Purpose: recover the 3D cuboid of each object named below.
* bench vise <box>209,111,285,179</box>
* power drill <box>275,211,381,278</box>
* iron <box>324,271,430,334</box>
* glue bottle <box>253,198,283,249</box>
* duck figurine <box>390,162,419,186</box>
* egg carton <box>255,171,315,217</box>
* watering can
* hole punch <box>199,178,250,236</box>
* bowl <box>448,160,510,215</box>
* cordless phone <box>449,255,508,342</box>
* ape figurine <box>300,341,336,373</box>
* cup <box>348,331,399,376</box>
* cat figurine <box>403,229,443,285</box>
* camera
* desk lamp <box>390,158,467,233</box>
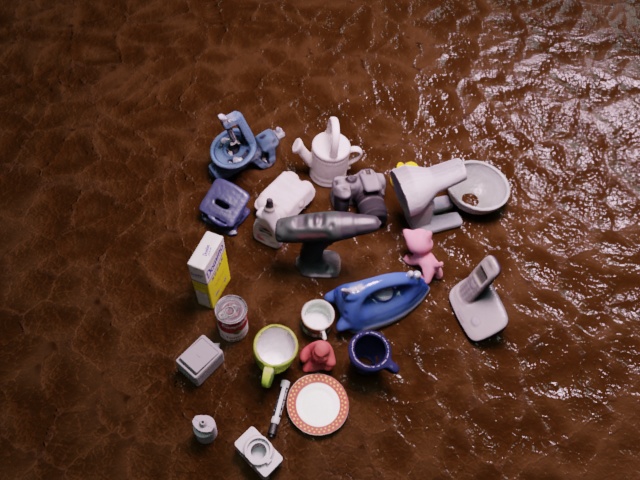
[{"bbox_3d":[-0.194,-0.263,1.454,0.121,0.220,0.208,39,62,18],"label":"bench vise"},{"bbox_3d":[0.012,0.005,1.310,0.229,0.208,0.075,2,57,-4],"label":"power drill"},{"bbox_3d":[0.147,0.114,1.294,0.259,0.141,0.118,-16,60,-15],"label":"iron"},{"bbox_3d":[-0.120,-0.046,1.351,0.078,0.173,0.037,21,58,8],"label":"glue bottle"},{"bbox_3d":[0.241,-0.167,1.515,0.104,0.086,0.078,33,60,15],"label":"duck figurine"},{"bbox_3d":[-0.087,-0.105,1.453,0.107,0.069,0.150,33,60,15],"label":"egg carton"},{"bbox_3d":[0.020,-0.229,1.469,0.173,0.194,0.100,-19,61,-17],"label":"watering can"},{"bbox_3d":[-0.233,-0.082,1.411,0.108,0.091,0.101,28,59,12],"label":"hole punch"},{"bbox_3d":[0.409,-0.126,1.512,0.167,0.075,0.167,3,57,-4],"label":"bowl"},{"bbox_3d":[0.370,0.130,1.280,0.094,0.185,0.147,-16,60,-15],"label":"cordless phone"},{"bbox_3d":[0.000,0.244,1.226,0.077,0.092,0.076,31,60,14],"label":"ape figurine"},{"bbox_3d":[0.113,0.259,1.225,0.117,0.095,0.092,31,60,14],"label":"cup"},{"bbox_3d":[0.250,0.027,1.373,0.067,0.118,0.127,-27,64,-20],"label":"cat figurine"},{"bbox_3d":[0.110,-0.105,1.453,0.143,0.101,0.136,-9,59,-11],"label":"camera"},{"bbox_3d":[0.265,-0.110,1.405,0.203,0.213,0.117,-14,60,-14],"label":"desk lamp"}]
